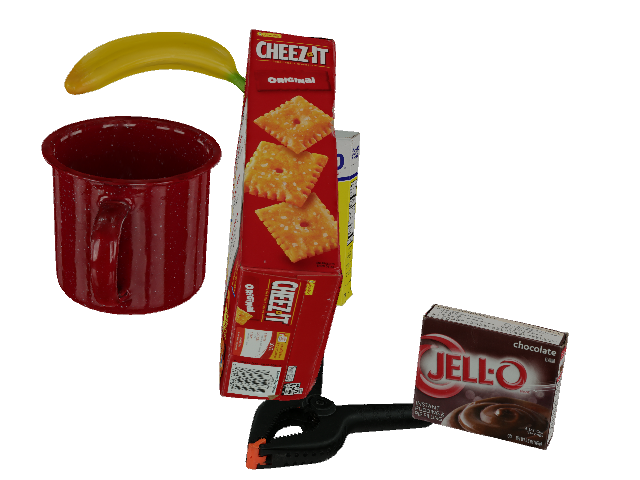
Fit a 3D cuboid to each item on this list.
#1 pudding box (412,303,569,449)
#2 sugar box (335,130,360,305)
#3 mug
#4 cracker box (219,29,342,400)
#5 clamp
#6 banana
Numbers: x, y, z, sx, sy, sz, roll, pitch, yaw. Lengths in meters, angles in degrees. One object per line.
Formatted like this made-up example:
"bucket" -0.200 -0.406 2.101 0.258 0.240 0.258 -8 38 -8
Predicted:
"pudding box" 0.133 0.106 0.844 0.114 0.090 0.039 10 21 17
"sugar box" -0.012 -0.026 1.098 0.093 0.176 0.048 5 16 13
"mug" -0.102 -0.008 0.565 0.093 0.081 0.117 4 26 -2
"cracker box" -0.028 -0.017 0.764 0.072 0.213 0.164 5 -38 -6
"clamp" 0.008 0.179 1.074 0.165 0.036 0.209 21 29 26
"banana" -0.164 -0.178 1.061 0.197 0.070 0.037 -7 -39 -30
